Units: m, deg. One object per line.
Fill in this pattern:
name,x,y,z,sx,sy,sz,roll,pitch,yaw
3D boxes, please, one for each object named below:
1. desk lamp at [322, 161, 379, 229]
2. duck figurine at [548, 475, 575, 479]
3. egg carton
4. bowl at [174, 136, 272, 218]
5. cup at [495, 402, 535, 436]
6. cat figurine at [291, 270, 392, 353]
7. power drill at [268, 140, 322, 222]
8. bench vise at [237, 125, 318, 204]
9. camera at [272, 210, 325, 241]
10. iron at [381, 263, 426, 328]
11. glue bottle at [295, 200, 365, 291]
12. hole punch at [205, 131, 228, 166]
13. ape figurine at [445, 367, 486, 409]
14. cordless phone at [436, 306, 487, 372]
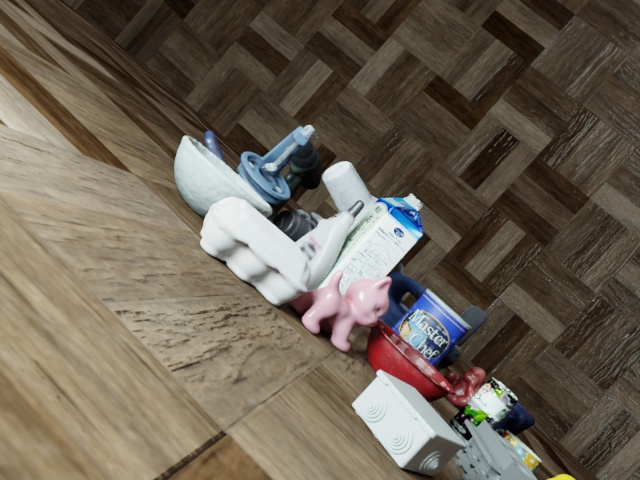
desk lamp,0.023,-0.024,1.048,0.204,0.213,0.117,40,4,-27
duck figurine,0.291,0.333,0.718,0.077,0.086,0.105,44,4,33
egg carton,-0.078,0.012,0.710,0.151,0.069,0.107,41,4,-19
bowl,-0.154,-0.071,0.837,0.167,0.074,0.167,42,4,-3
cup,0.322,0.328,1.023,0.091,0.095,0.118,42,4,2
cat figurine,0.043,0.083,0.772,0.128,0.117,0.067,39,5,-42
power drill,-0.075,-0.135,1.335,0.075,0.208,0.230,43,4,14
bench vise,-0.106,-0.151,1.122,0.122,0.219,0.206,39,5,-36
camera,-0.041,-0.023,1.241,0.137,0.100,0.142,38,5,-44
iron,0.185,0.157,1.191,0.119,0.141,0.257,39,5,-41
glue bottle,0.008,0.003,0.900,0.078,0.173,0.037,45,5,37
hole punch,-0.194,-0.136,1.038,0.101,0.091,0.108,41,4,-20
ape figurine,0.295,0.293,1.154,0.076,0.092,0.077,40,4,-32
cordless phone,0.290,0.208,1.352,0.148,0.185,0.094,41,4,-8
